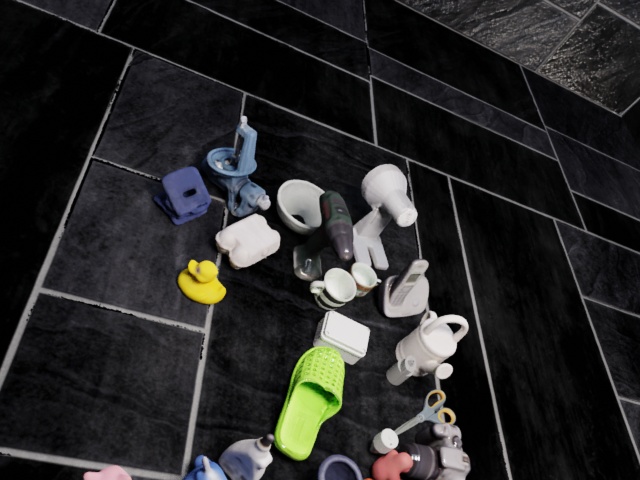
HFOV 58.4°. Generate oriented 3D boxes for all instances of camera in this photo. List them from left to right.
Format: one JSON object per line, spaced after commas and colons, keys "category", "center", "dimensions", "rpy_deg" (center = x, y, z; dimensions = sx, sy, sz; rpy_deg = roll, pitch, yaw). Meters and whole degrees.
{"category": "camera", "center": [0.235, 0.450, 1.196], "dimensions": [0.137, 0.100, 0.143], "rpy_deg": [19, 46, -19]}

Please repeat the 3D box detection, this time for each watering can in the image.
{"category": "watering can", "center": [0.270, 0.240, 1.331], "dimensions": [0.101, 0.193, 0.172], "rpy_deg": [0, 54, -34]}

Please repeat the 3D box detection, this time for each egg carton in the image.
{"category": "egg carton", "center": [-0.166, 0.004, 1.336], "dimensions": [0.107, 0.069, 0.151], "rpy_deg": [47, 43, 10]}

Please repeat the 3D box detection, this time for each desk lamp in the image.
{"category": "desk lamp", "center": [0.166, -0.063, 1.508], "dimensions": [0.118, 0.213, 0.203], "rpy_deg": [6, 51, -30]}

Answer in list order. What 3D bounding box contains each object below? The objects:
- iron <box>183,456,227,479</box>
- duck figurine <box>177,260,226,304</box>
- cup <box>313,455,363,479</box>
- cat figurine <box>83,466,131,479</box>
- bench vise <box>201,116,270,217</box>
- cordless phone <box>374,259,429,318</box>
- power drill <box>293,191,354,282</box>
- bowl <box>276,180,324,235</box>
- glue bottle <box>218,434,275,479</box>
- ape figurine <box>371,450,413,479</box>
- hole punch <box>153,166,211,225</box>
{"category": "iron", "center": [-0.137, 0.461, 0.909], "dimensions": [0.258, 0.141, 0.119], "rpy_deg": [48, 44, 12]}
{"category": "duck figurine", "center": [-0.241, 0.082, 1.207], "dimensions": [0.104, 0.086, 0.077], "rpy_deg": [32, 43, -5]}
{"category": "cup", "center": [0.010, 0.458, 1.044], "dimensions": [0.118, 0.095, 0.091], "rpy_deg": [-19, 66, -42]}
{"category": "cat figurine", "center": [-0.304, 0.398, 0.870], "dimensions": [0.127, 0.117, 0.067], "rpy_deg": [46, 43, 9]}
{"category": "bench vise", "center": [-0.177, -0.177, 1.374], "dimensions": [0.207, 0.219, 0.122], "rpy_deg": [37, 43, -1]}
{"category": "cordless phone", "center": [0.234, 0.111, 1.424], "dimensions": [0.148, 0.185, 0.094], "rpy_deg": [-3, 56, -35]}
{"category": "power drill", "center": [0.012, 0.005, 1.351], "dimensions": [0.076, 0.208, 0.229], "rpy_deg": [15, 47, -23]}
{"category": "bowl", "center": [-0.046, -0.071, 1.476], "dimensions": [0.168, 0.074, 0.167], "rpy_deg": [18, 46, -20]}
{"category": "glue bottle", "center": [-0.115, 0.369, 0.980], "dimensions": [0.078, 0.173, 0.037], "rpy_deg": [46, 43, 9]}
{"category": "ape figurine", "center": [0.151, 0.455, 1.143], "dimensions": [0.076, 0.092, 0.078], "rpy_deg": [22, 45, -16]}
{"category": "hole punch", "center": [-0.308, -0.104, 1.318], "dimensions": [0.101, 0.091, 0.109], "rpy_deg": [47, 43, 10]}
